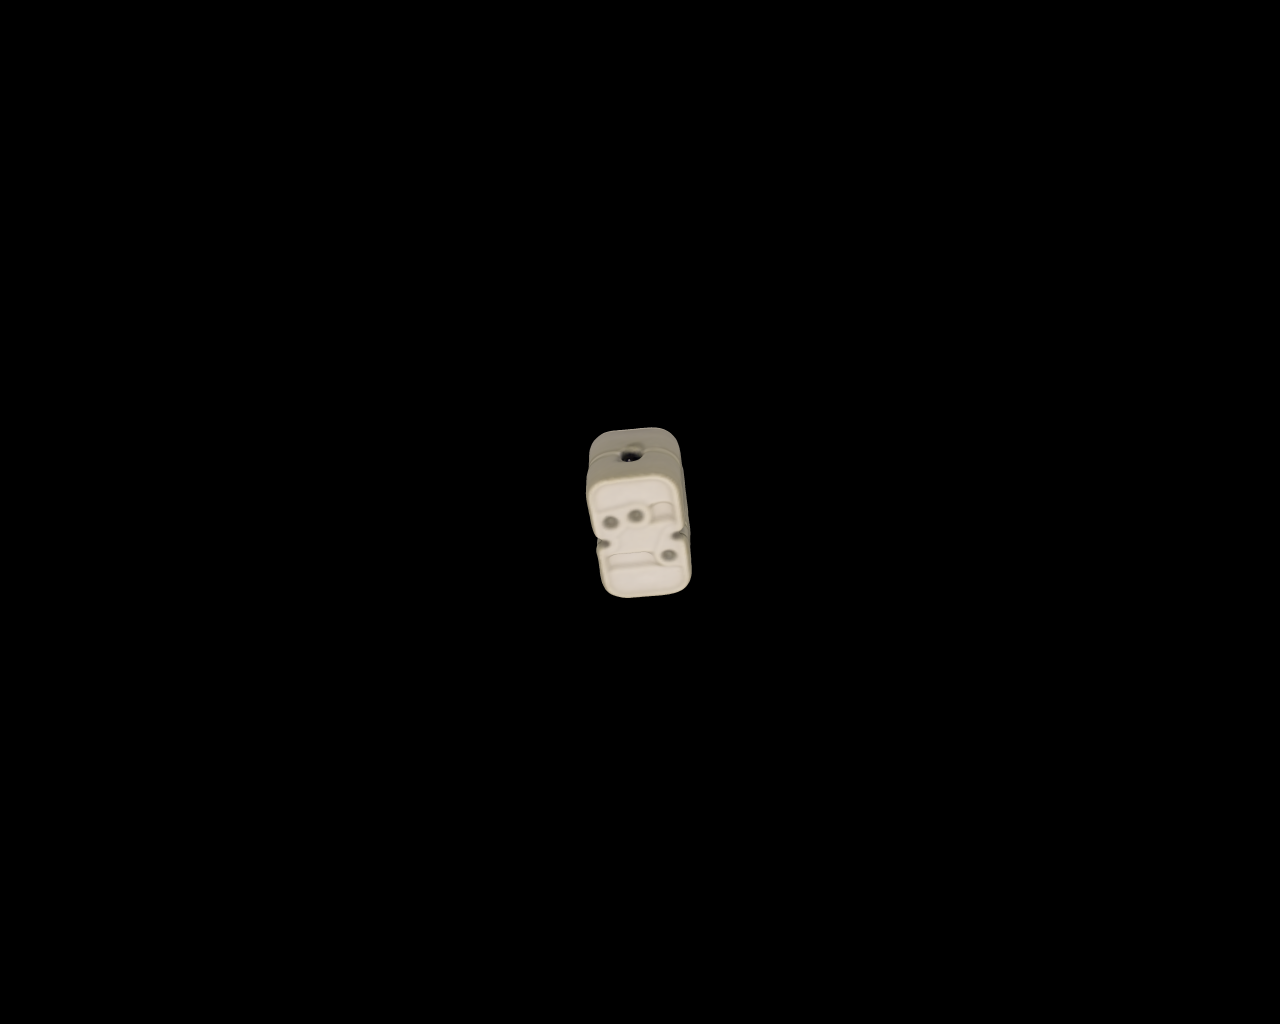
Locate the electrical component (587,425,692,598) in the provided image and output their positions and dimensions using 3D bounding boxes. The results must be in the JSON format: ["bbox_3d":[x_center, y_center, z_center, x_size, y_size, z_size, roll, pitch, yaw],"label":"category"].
[{"bbox_3d":[0.001,-0.003,0.650,0.054,0.095,0.059,-5,39,5],"label":"electrical component"}]
